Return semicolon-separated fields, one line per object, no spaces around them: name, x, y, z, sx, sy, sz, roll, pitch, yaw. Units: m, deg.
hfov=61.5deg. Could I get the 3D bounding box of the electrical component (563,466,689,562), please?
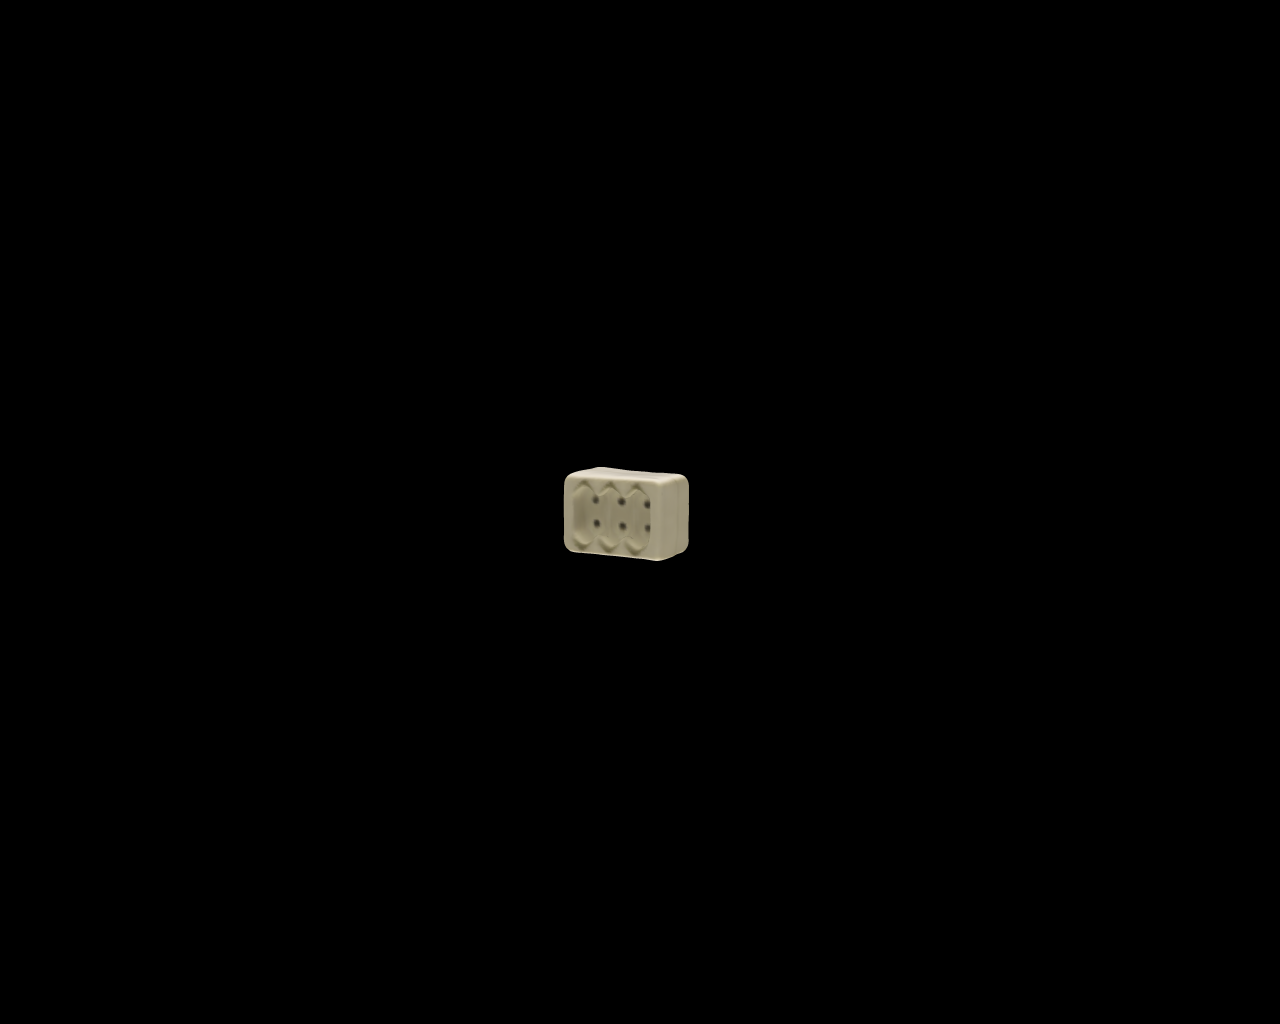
electrical component;0.001;-0.003;0.650;0.066;0.047;0.077;5;12;28
